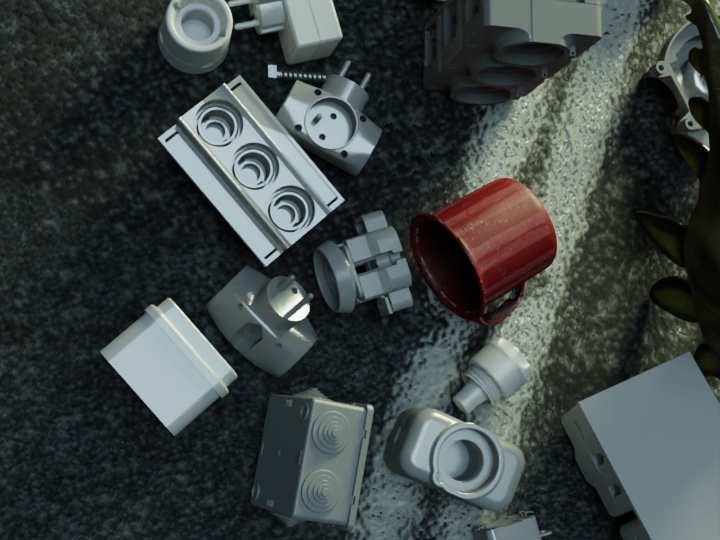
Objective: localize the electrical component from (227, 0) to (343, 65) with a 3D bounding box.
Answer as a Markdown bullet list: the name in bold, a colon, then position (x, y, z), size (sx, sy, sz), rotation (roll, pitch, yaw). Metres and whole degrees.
- **electrical component**: position (-0.064, -0.205, 0.838), size (0.076, 0.047, 0.083), rotation (-15, 87, -15)

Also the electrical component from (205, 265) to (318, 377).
- **electrical component**: position (-0.064, 0.030, 0.796), size (0.077, 0.079, 0.043), rotation (46, 42, -5)

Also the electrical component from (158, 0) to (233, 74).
- **electrical component**: position (-0.125, -0.183, 0.820), size (0.055, 0.047, 0.055), rotation (2, 83, -14)

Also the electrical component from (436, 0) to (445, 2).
- **electrical component**: position (0.090, -0.258, 0.858), size (0.099, 0.099, 0.064), rotation (-40, 88, -15)

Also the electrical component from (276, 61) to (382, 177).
- **electrical component**: position (-0.018, -0.126, 0.841), size (0.077, 0.044, 0.079), rotation (29, 79, -9)

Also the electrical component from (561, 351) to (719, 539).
- **electrical component**: position (0.250, 0.174, 0.844), size (0.105, 0.060, 0.186), rotation (-21, 73, -16)

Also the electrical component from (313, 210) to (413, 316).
- **electrical component**: position (0.000, 0.000, 0.824), size (0.057, 0.058, 0.078), rotation (-18, 88, -18)

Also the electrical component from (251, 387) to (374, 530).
- **electrical component**: position (-0.037, 0.136, 0.778), size (0.048, 0.100, 0.099), rotation (14, 80, -25)

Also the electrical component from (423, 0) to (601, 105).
- **electrical component**: position (0.112, -0.178, 0.825), size (0.089, 0.150, 0.061), rotation (3, 82, -14)

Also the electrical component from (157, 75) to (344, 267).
- **electrical component**: position (-0.083, -0.072, 0.809), size (0.079, 0.063, 0.121), rotation (-41, 94, -15)

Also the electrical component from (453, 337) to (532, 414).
- **electrical component**: position (0.101, 0.087, 0.846), size (0.062, 0.043, 0.043), rotation (-41, 94, -14)

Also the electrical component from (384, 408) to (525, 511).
- **electrical component**: position (0.074, 0.145, 0.823), size (0.095, 0.059, 0.053), rotation (25, 78, -10)

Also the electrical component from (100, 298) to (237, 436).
- **electrical component**: position (-0.134, 0.067, 0.754), size (0.057, 0.113, 0.078), rotation (-41, 94, -12)

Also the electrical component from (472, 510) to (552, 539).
- **electrical component**: position (0.119, 0.224, 0.835), size (0.081, 0.042, 0.063), rotation (-14, 83, -16)
